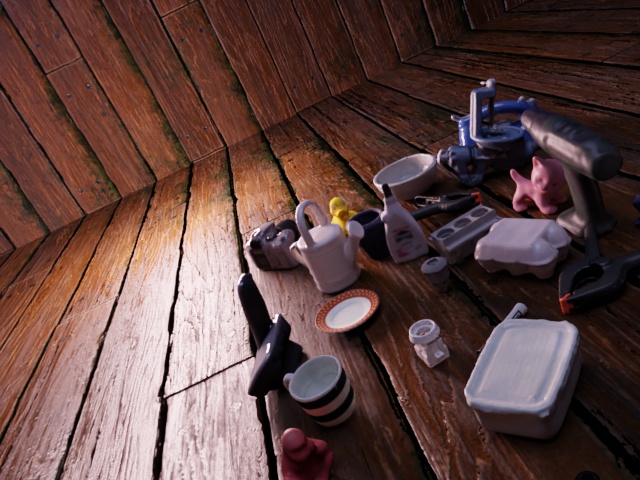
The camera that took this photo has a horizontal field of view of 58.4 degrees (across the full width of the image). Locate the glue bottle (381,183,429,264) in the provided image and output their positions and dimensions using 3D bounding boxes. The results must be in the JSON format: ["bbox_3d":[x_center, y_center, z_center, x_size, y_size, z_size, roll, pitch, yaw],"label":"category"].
[{"bbox_3d":[0.157,-0.037,1.151,0.078,0.173,0.037,-22,24,9],"label":"glue bottle"}]

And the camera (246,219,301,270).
[{"bbox_3d":[-0.099,-0.002,1.428,0.142,0.101,0.137,-3,32,42],"label":"camera"}]

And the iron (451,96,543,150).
[{"bbox_3d":[0.455,-0.282,1.407,0.257,0.142,0.118,-18,24,17],"label":"iron"}]

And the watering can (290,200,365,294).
[{"bbox_3d":[0.012,0.003,1.186,0.172,0.194,0.101,-21,24,12],"label":"watering can"}]

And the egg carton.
[{"bbox_3d":[0.347,0.013,0.986,0.149,0.069,0.107,4,37,49],"label":"egg carton"}]

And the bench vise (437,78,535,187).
[{"bbox_3d":[0.368,-0.241,1.309,0.207,0.220,0.121,-27,23,-3],"label":"bench vise"}]

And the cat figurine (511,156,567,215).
[{"bbox_3d":[0.428,-0.116,1.115,0.067,0.118,0.127,-38,26,-26],"label":"cat figurine"}]

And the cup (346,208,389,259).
[{"bbox_3d":[0.124,-0.010,1.227,0.117,0.095,0.092,-4,31,40],"label":"cup"}]

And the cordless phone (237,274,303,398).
[{"bbox_3d":[-0.109,0.161,0.986,0.094,0.185,0.147,-21,24,11],"label":"cordless phone"}]

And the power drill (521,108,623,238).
[{"bbox_3d":[0.437,-0.118,0.995,0.075,0.209,0.229,-27,23,-2],"label":"power drill"}]

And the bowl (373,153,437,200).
[{"bbox_3d":[0.224,-0.148,1.443,0.167,0.075,0.167,-21,24,10],"label":"bowl"}]

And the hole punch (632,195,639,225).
[{"bbox_3d":[0.565,-0.071,0.914,0.108,0.091,0.101,-27,23,-3],"label":"hole punch"}]

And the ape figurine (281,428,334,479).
[{"bbox_3d":[-0.023,0.287,0.752,0.078,0.092,0.076,-35,25,-21],"label":"ape figurine"}]

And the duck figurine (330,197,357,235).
[{"bbox_3d":[0.053,-0.068,1.433,0.077,0.086,0.104,-26,23,0],"label":"duck figurine"}]
